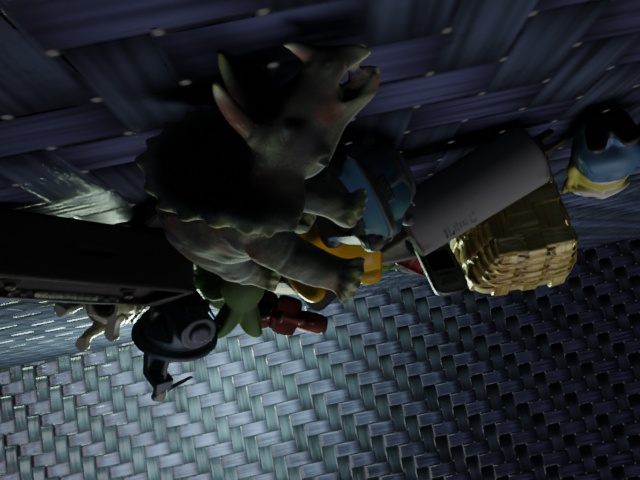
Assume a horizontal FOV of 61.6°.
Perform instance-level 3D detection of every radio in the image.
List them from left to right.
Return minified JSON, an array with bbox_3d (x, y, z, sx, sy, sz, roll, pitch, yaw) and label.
[{"bbox_3d":[-0.273,0.029,0.613,0.229,0.073,0.131,12,158,-38],"label":"radio"}]

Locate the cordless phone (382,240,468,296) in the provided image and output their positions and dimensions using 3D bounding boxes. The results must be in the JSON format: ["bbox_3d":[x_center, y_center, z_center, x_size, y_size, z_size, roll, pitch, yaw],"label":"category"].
[{"bbox_3d":[0.117,0.017,0.769,0.147,0.184,0.088,-10,137,-11],"label":"cordless phone"}]

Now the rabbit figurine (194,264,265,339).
[{"bbox_3d":[-0.138,0.074,0.835,0.121,0.159,0.170,2,178,-20],"label":"rabbit figurine"}]

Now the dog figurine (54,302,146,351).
[{"bbox_3d":[-0.375,0.110,1.029,0.172,0.121,0.190,-20,-175,23],"label":"dog figurine"}]

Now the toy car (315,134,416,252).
[{"bbox_3d":[0.049,-0.051,0.583,0.103,0.109,0.162,-30,-175,-21],"label":"toy car"}]

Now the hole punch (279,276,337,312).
[{"bbox_3d":[-0.011,0.045,0.944,0.142,0.115,0.092,-40,-161,1],"label":"hole punch"}]

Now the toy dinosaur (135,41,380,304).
[{"bbox_3d":[-0.081,-0.025,0.488,0.192,0.131,0.405,27,159,-22],"label":"toy dinosaur"}]

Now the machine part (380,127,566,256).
[{"bbox_3d":[0.171,-0.055,0.621,0.243,0.079,0.079,-31,168,4],"label":"machine part"}]

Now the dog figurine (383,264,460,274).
[{"bbox_3d":[0.167,0.028,1.126,0.219,0.108,0.191,-7,172,-1],"label":"dog figurine"}]

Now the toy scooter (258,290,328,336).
[{"bbox_3d":[-0.083,0.128,0.946,0.184,0.075,0.135,11,174,22],"label":"toy scooter"}]

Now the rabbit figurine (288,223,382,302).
[{"bbox_3d":[-0.001,-0.002,0.713,0.173,0.162,0.122,5,-178,3],"label":"rabbit figurine"}]

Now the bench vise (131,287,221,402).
[{"bbox_3d":[-0.232,0.125,0.796,0.224,0.240,0.129,32,-153,35],"label":"bench vise"}]

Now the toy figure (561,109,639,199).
[{"bbox_3d":[0.353,-0.108,0.665,0.082,0.089,0.180,16,172,26],"label":"toy figure"}]

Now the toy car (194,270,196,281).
[{"bbox_3d":[-0.226,0.078,1.077,0.201,0.056,0.074,0,170,-43],"label":"toy car"}]

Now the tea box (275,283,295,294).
[{"bbox_3d":[-0.077,0.062,1.031,0.169,0.068,0.098,8,162,-24],"label":"tea box"}]
